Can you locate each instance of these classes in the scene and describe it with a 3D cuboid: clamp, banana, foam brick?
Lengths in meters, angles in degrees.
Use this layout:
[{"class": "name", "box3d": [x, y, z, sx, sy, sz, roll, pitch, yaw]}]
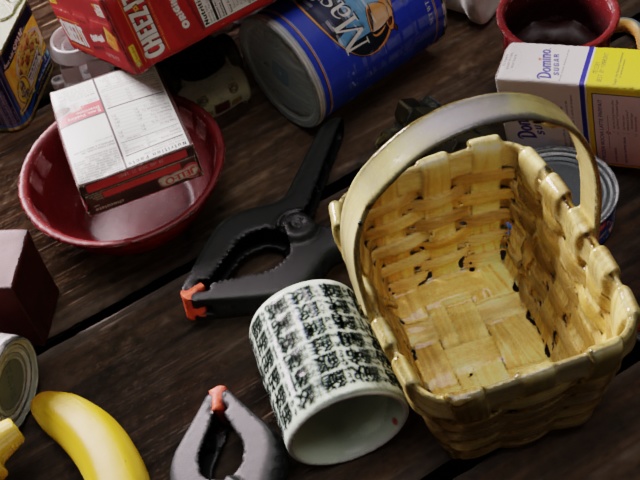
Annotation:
[{"class": "clamp", "box3d": [-0.063, 0.172, 0.658, 0.120, 0.039, 0.171, -20, 45, 0]}, {"class": "clamp", "box3d": [-0.005, 0.001, 0.786, 0.209, 0.036, 0.165, -38, 55, -24]}, {"class": "banana", "box3d": [-0.141, 0.157, 0.671, 0.069, 0.037, 0.198, -24, 44, -2]}, {"class": "foam brick", "box3d": [-0.228, 0.036, 0.769, 0.051, 0.078, 0.053, -1, 52, 7]}]

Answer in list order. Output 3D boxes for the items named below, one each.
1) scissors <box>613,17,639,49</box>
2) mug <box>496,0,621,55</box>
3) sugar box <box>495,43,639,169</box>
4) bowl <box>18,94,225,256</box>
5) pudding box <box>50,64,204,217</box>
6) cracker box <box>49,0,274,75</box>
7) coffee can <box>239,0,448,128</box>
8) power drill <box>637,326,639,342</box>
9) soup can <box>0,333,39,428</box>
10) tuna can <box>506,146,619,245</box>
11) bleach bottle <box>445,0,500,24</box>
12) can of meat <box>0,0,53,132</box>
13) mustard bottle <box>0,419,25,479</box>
[{"class": "scissors", "box3d": [0.288, -0.112, 0.842, 0.096, 0.016, 0.202, -15, 51, -3]}, {"class": "mug", "box3d": [0.188, -0.158, 0.853, 0.093, 0.081, 0.117, 1, 52, 10]}, {"class": "sugar box", "box3d": [0.222, -0.095, 0.777, 0.176, 0.093, 0.048, 11, 59, 24]}, {"class": "bowl", "box3d": [-0.148, -0.042, 0.832, 0.162, 0.055, 0.162, -5, 51, 6]}, {"class": "pudding box", "box3d": [-0.147, -0.079, 0.801, 0.090, 0.039, 0.113, -20, 53, -8]}, {"class": "cracker box", "box3d": [-0.095, -0.216, 0.851, 0.213, 0.072, 0.164, -32, 29, -17]}, {"class": "coffee can", "box3d": [0.020, -0.172, 0.879, 0.140, 0.103, 0.103, -36, 55, -19]}, {"class": "power drill", "box3d": [0.254, -0.020, 0.663, 0.057, 0.187, 0.184, 28, 62, 29]}, {"class": "soup can", "box3d": [-0.254, 0.095, 0.733, 0.102, 0.068, 0.068, 4, 52, 12]}, {"class": "tuna can", "box3d": [0.173, -0.027, 0.780, 0.086, 0.034, 0.086, -5, 51, 6]}, {"class": "bleach bottle", "box3d": [0.059, -0.276, 0.984, 0.251, 0.068, 0.102, 22, 63, 28]}, {"class": "can of meat", "box3d": [-0.277, -0.157, 0.928, 0.057, 0.084, 0.102, 2, 52, 11]}, {"class": "mustard bottle", "box3d": [-0.265, 0.175, 0.651, 0.191, 0.096, 0.058, -38, 54, -20]}]
